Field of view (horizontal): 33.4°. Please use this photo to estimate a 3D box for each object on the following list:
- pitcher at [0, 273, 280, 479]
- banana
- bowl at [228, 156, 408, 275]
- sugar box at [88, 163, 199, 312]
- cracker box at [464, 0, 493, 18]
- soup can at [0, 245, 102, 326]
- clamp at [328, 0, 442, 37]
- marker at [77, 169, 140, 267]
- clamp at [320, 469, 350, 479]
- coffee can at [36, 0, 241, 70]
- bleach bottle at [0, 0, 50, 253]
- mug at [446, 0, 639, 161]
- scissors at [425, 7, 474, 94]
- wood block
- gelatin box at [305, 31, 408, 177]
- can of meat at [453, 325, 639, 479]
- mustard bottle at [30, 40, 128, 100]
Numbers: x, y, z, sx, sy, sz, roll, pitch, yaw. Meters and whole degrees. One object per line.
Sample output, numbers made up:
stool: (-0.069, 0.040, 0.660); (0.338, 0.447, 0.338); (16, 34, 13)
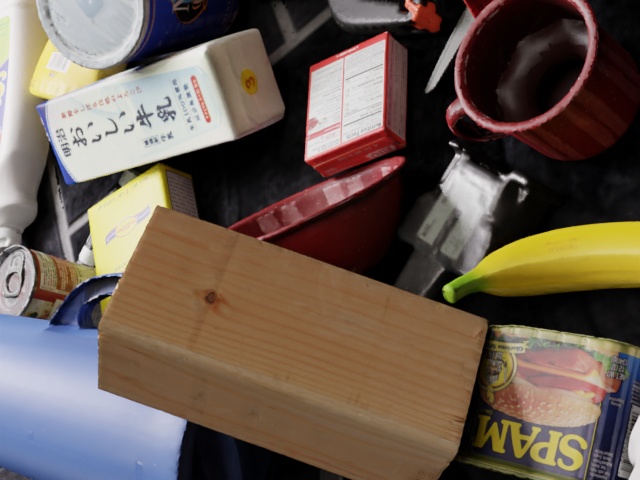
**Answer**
pitcher: (-0.155, 0.112, 0.758); (0.243, 0.145, 0.149); (9, 52, 27)
banana: (0.172, 0.016, 0.598); (0.198, 0.037, 0.069); (-6, 31, 30)
bowl: (-0.005, 0.001, 0.719); (0.162, 0.161, 0.055); (-19, 100, 35)
sugar box: (-0.135, 0.036, 0.863); (0.093, 0.048, 0.176); (-30, 57, 29)
cracker box: (0.164, -0.254, 0.650); (0.214, 0.072, 0.164); (-21, 66, 15)
soup can: (-0.218, 0.049, 0.892); (0.069, 0.102, 0.068); (-15, 67, 37)
clamp: (0.021, -0.210, 0.818); (0.165, 0.036, 0.210); (-48, 49, 23)
marker: (-0.192, -0.008, 0.945); (0.020, 0.020, 0.121); (38, 101, 41)
clamp: (0.026, 0.185, 0.682); (0.120, 0.039, 0.171); (-24, 55, 29)
coffee can: (-0.142, -0.198, 0.857); (0.103, 0.140, 0.103); (9, 110, 25)
bleach bottle: (-0.299, -0.110, 1.043); (0.103, 0.068, 0.251); (-19, 66, 37)
mug: (0.133, -0.091, 0.652); (0.117, 0.081, 0.093); (-30, 58, 30)
scissors: (0.138, -0.189, 0.725); (0.096, 0.016, 0.202); (15, 86, 42)
wood block: (-0.017, 0.068, 0.632); (0.090, 0.206, 0.090); (107, -177, -56)
gelatin box: (0.027, -0.097, 0.773); (0.073, 0.030, 0.089); (-19, 55, 35)
can of meat: (0.134, 0.097, 0.606); (0.102, 0.057, 0.084); (6, 77, 41)
mustard bottle: (-0.202, -0.213, 0.995); (0.096, 0.058, 0.191); (20, 90, 41)
